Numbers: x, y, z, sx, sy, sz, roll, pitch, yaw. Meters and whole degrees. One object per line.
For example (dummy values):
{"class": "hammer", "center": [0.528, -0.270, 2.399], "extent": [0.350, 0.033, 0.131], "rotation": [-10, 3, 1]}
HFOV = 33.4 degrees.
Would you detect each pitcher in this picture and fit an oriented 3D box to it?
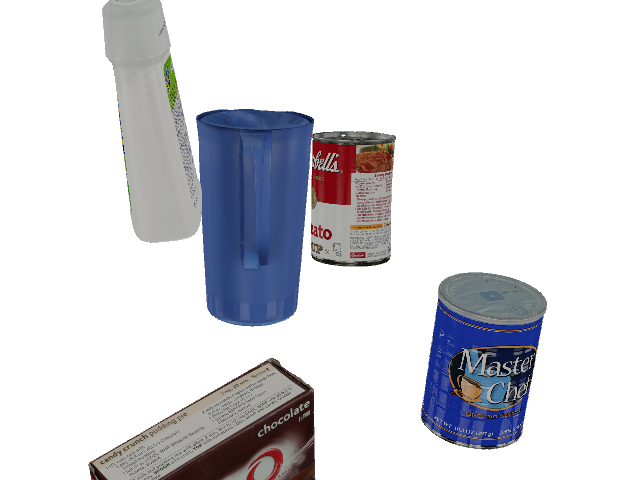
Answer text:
{"class": "pitcher", "center": [-0.077, -0.026, 1.228], "extent": [0.145, 0.243, 0.148], "rotation": [15, 21, 39]}

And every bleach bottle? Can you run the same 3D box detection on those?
{"class": "bleach bottle", "center": [-0.153, -0.125, 0.953], "extent": [0.068, 0.251, 0.102], "rotation": [-6, 37, -3]}

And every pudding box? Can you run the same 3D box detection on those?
{"class": "pudding box", "center": [-0.054, 0.122, 0.530], "extent": [0.113, 0.090, 0.039], "rotation": [-29, 46, -33]}

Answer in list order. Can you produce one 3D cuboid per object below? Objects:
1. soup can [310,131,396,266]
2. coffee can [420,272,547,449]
{"class": "soup can", "center": [0.026, -0.035, 0.872], "extent": [0.068, 0.102, 0.068], "rotation": [1, 12, 0]}
{"class": "coffee can", "center": [0.156, 0.115, 1.035], "extent": [0.103, 0.140, 0.103], "rotation": [5, 22, -2]}
